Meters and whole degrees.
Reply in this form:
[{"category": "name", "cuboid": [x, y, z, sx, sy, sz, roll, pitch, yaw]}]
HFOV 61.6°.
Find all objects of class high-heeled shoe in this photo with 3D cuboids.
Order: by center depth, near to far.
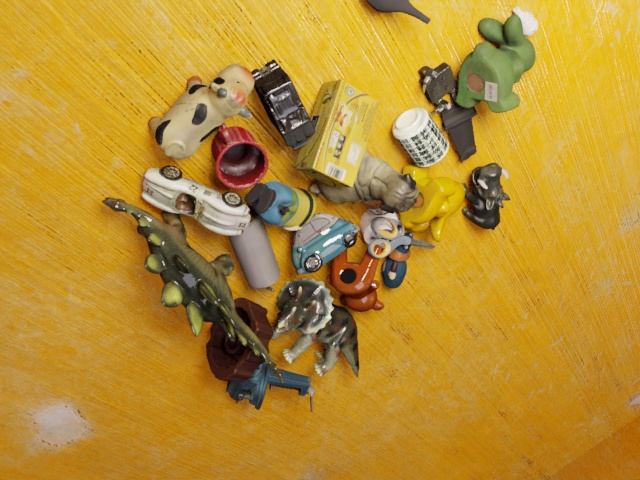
[{"category": "high-heeled shoe", "cuboid": [0.175, -0.474, 0.888, 0.145, 0.086, 0.248, 34, 89, -6]}]

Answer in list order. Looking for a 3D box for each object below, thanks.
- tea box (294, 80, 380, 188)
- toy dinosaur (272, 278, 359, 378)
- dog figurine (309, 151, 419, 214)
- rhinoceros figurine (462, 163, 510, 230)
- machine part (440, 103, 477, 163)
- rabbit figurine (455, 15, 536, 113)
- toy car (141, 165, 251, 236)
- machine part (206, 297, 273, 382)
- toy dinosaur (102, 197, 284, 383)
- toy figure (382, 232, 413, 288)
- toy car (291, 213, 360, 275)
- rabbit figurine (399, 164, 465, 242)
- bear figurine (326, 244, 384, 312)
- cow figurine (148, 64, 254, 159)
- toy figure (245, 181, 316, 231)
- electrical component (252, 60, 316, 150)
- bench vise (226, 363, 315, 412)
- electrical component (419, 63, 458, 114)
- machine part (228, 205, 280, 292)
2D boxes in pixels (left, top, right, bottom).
[{"category": "tea box", "cuboid": [0.031, -0.190, 0.971, 0.098, 0.068, 0.169, 23, 83, -34]}, {"category": "toy dinosaur", "cuboid": [0.015, 0.213, 1.281, 0.192, 0.131, 0.404, -47, 135, 14]}, {"category": "dog figurine", "cuboid": [0.080, -0.097, 1.025, 0.172, 0.191, 0.121, -39, 130, 9]}, {"category": "rhinoceros figurine", "cuboid": [0.371, -0.097, 1.205, 0.073, 0.112, 0.190, -22, 138, -5]}, {"category": "machine part", "cuboid": [0.297, -0.229, 1.122, 0.084, 0.039, 0.138, -30, 129, -5]}, {"category": "rabbit figurine", "cuboid": [0.342, -0.343, 1.025, 0.170, 0.121, 0.158, -37, 123, -28]}, {"category": "toy car", "cuboid": [-0.220, -0.068, 0.959, 0.202, 0.056, 0.073, 24, 135, -3]}, {"category": "machine part", "cuboid": [-0.175, 0.217, 1.162, 0.056, 0.179, 0.179, 29, 109, -39]}, {"category": "toy dinosaur", "cuboid": [-0.220, 0.091, 1.000, 0.105, 0.199, 0.470, -38, 117, 10]}, {"category": "toy figure", "cuboid": [0.182, 0.044, 1.257, 0.058, 0.064, 0.154, 2, 125, -8]}, {"category": "toy car", "cuboid": [-0.002, -0.003, 1.116, 0.162, 0.109, 0.103, -35, 96, 4]}, {"category": "rabbit figurine", "cuboid": [0.255, -0.079, 1.164, 0.173, 0.122, 0.162, -12, 118, -44]}, {"category": "bear figurine", "cuboid": [0.092, 0.090, 1.234, 0.120, 0.132, 0.195, 7, 164, 20]}, {"category": "cow figurine", "cuboid": [-0.187, -0.208, 0.869, 0.195, 0.127, 0.085, -40, 133, 11]}, {"category": "toy figure", "cuboid": [-0.067, -0.066, 1.018, 0.089, 0.082, 0.180, -30, 161, 13]}, {"category": "electrical component", "cuboid": [-0.061, -0.224, 0.919, 0.058, 0.115, 0.134, -27, 129, 0]}, {"category": "bench vise", "cuboid": [-0.121, 0.327, 1.281, 0.241, 0.129, 0.223, 14, 127, -10]}, {"category": "electrical component", "cuboid": [0.230, -0.294, 1.040, 0.078, 0.045, 0.102, -29, 131, 1]}, {"category": "machine part", "cuboid": [-0.137, 0.016, 1.089, 0.079, 0.079, 0.242, -22, 131, -7]}]
